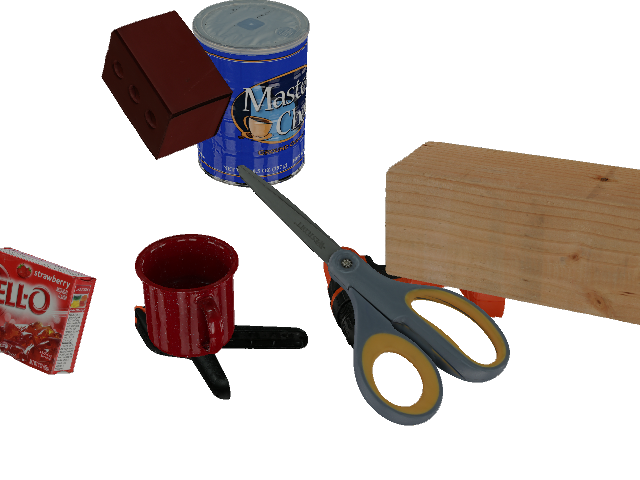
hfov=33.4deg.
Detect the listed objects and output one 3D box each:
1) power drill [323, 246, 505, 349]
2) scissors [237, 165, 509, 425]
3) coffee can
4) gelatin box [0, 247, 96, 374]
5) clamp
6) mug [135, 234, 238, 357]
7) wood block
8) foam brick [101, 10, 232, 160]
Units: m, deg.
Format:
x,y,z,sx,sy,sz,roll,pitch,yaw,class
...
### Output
x,y,z,sx,sy,sz,roll,pitch,yaw,class
0.102,0.056,1.166,0.187,0.057,0.184,-4,28,-7,power drill
0.011,0.033,0.614,0.202,0.096,0.016,29,-31,14,scissors
-0.063,-0.135,0.974,0.103,0.140,0.103,2,36,-1,coffee can
-0.215,0.050,0.782,0.089,0.073,0.030,17,4,25,gelatin box
-0.141,0.121,1.248,0.210,0.036,0.164,13,24,23,clamp
-0.114,0.058,0.969,0.093,0.081,0.117,-16,37,-25,mug
0.161,-0.011,0.820,0.206,0.090,0.090,11,25,27,wood block
-0.105,-0.106,0.723,0.051,0.078,0.053,-26,-18,-30,foam brick
